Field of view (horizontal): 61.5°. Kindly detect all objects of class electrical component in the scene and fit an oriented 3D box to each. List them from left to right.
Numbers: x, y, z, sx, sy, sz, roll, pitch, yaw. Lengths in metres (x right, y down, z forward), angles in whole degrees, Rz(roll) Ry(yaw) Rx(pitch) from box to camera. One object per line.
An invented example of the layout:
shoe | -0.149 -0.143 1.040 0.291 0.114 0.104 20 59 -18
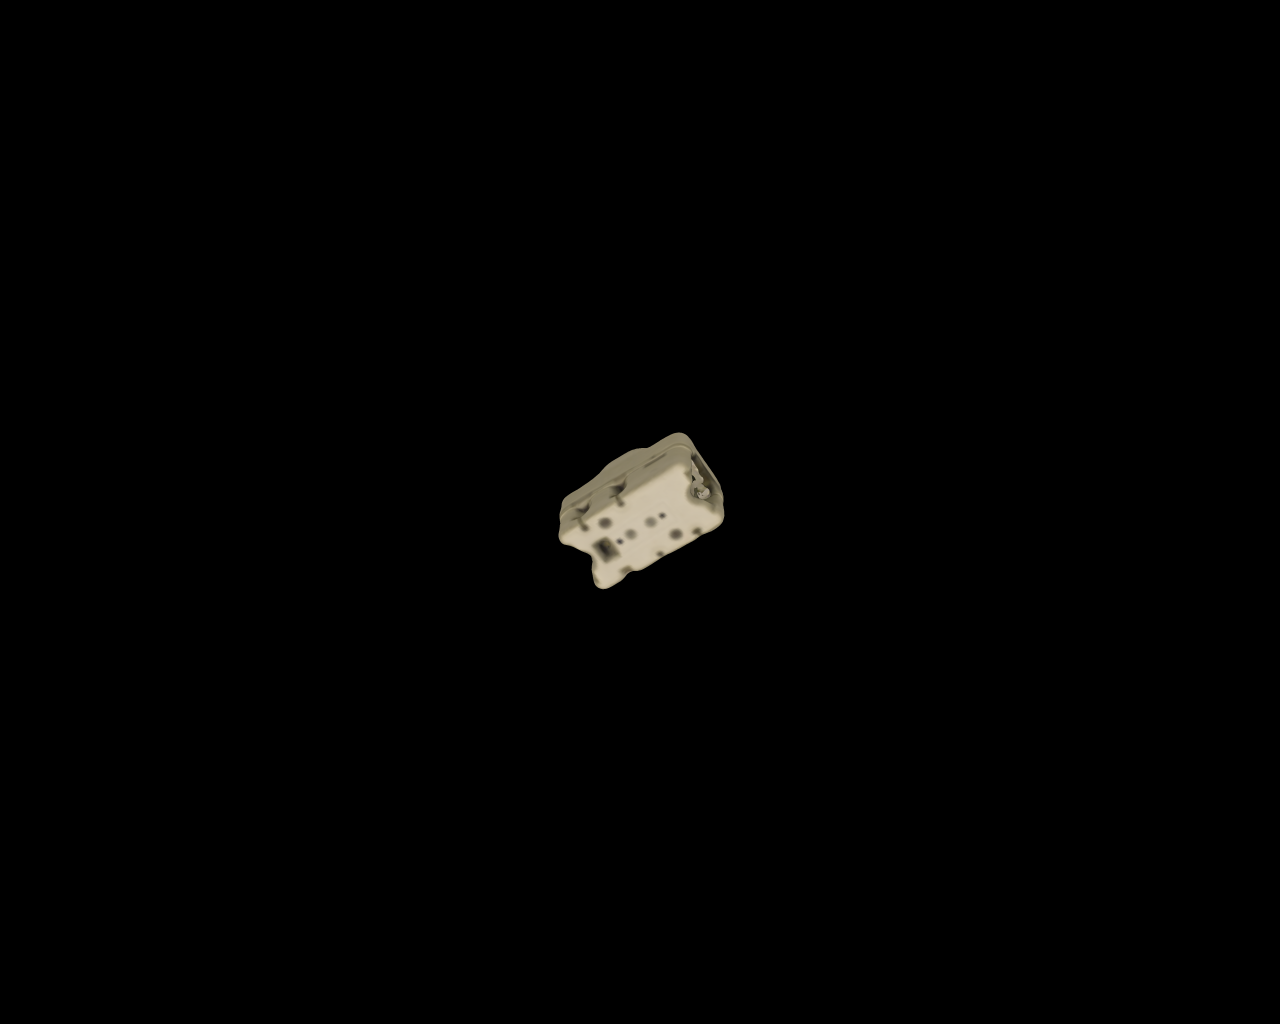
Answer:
electrical component | 0.001 -0.003 0.650 0.089 0.050 0.056 -30 23 14
